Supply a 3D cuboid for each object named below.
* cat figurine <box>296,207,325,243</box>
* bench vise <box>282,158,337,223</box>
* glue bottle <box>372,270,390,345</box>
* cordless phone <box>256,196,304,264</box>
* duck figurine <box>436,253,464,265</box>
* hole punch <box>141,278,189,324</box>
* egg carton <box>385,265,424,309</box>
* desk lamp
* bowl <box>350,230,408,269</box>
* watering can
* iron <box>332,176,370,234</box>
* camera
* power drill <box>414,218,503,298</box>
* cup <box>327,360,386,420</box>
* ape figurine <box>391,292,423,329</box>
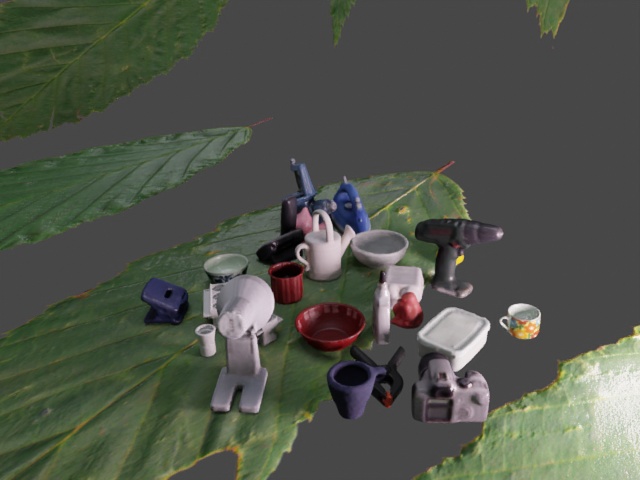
[{"bbox_3d":[-0.030,-0.044,1.765,0.128,0.118,0.067,-5,26,-6],"label":"cat figurine"},{"bbox_3d":[-0.033,-0.157,1.882,0.207,0.220,0.122,7,27,17],"label":"bench vise"},{"bbox_3d":[0.140,0.147,1.298,0.037,0.173,0.078,-3,26,-2],"label":"glue bottle"},{"bbox_3d":[-0.118,-0.032,1.669,0.093,0.185,0.148,19,33,37],"label":"cordless phone"},{"bbox_3d":[0.375,0.020,1.648,0.077,0.086,0.105,15,31,31],"label":"duck figurine"},{"bbox_3d":[-0.382,0.147,1.422,0.101,0.091,0.108,-1,26,2],"label":"hole punch"},{"bbox_3d":[0.211,0.120,1.469,0.107,0.069,0.150,3,26,10],"label":"egg carton"},{"bbox_3d":[-0.158,0.201,1.158,0.118,0.214,0.203,0,26,3],"label":"desk lamp"},{"bbox_3d":[0.168,0.036,1.640,0.167,0.075,0.167,-1,26,1],"label":"bowl"},{"bbox_3d":[0.013,0.005,1.575,0.100,0.194,0.173,19,33,37],"label":"watering can"},{"bbox_3d":[0.107,-0.106,1.858,0.119,0.141,0.257,-7,26,-11],"label":"iron"},{"bbox_3d":[0.246,0.274,1.113,0.143,0.101,0.137,0,26,3],"label":"camera"},{"bbox_3d":[0.351,0.037,1.473,0.228,0.208,0.076,16,31,33],"label":"power drill"},{"bbox_3d":[0.071,0.290,1.097,0.118,0.095,0.091,-10,27,-17],"label":"cup"},{"bbox_3d":[0.208,0.163,1.354,0.076,0.092,0.077,-4,26,-5],"label":"ape figurine"}]
